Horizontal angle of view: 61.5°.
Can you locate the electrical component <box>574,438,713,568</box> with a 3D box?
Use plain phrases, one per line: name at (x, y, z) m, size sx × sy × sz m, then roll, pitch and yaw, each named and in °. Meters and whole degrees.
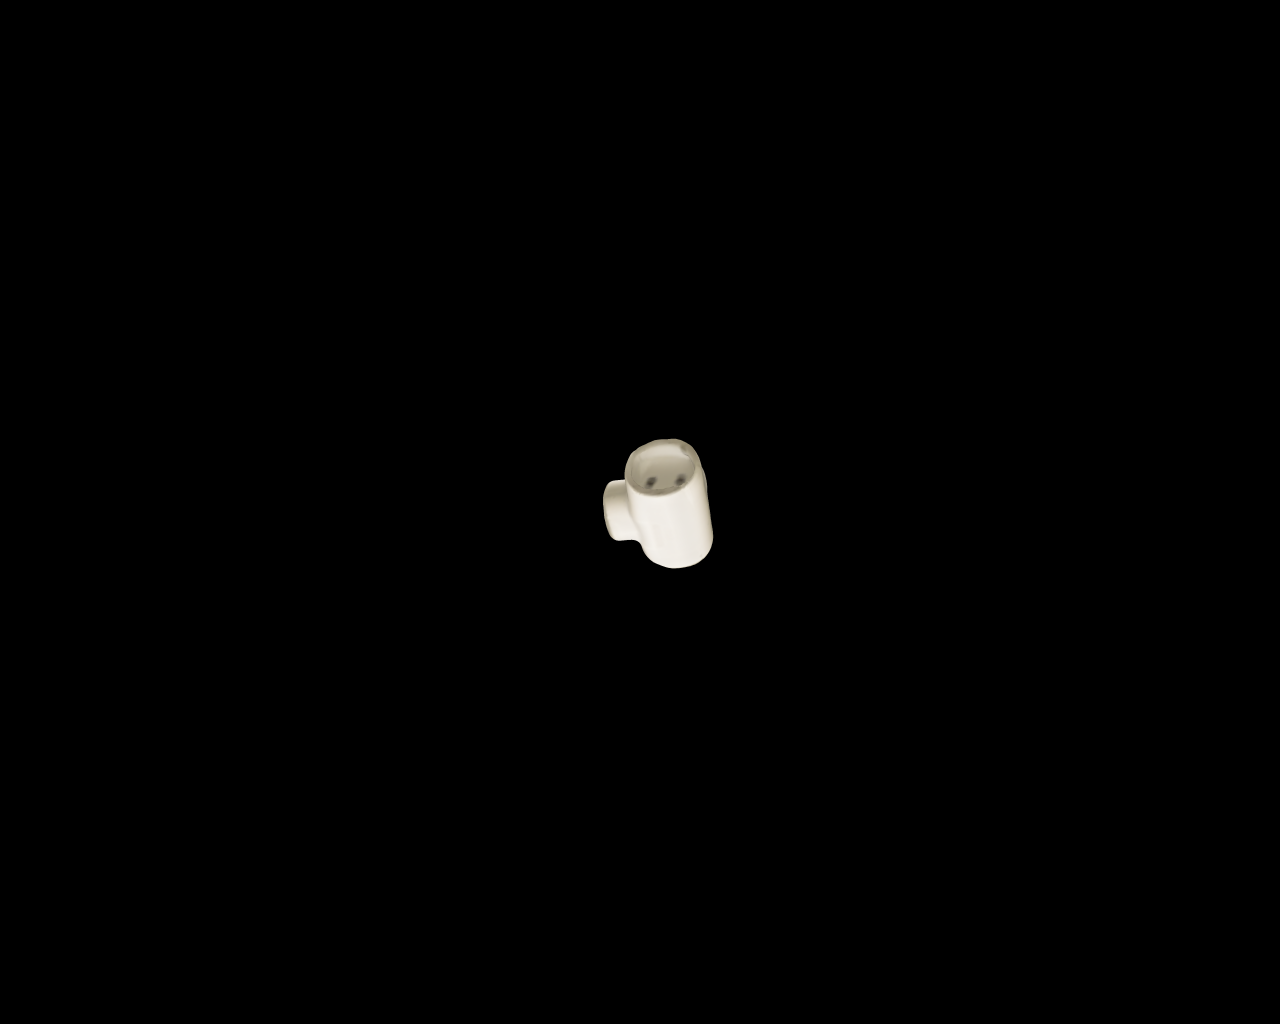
electrical component at (0.001, -0.003, 0.650) m, size 0.079 × 0.043 × 0.077 m, roll -6°, pitch -36°, yaw 8°
